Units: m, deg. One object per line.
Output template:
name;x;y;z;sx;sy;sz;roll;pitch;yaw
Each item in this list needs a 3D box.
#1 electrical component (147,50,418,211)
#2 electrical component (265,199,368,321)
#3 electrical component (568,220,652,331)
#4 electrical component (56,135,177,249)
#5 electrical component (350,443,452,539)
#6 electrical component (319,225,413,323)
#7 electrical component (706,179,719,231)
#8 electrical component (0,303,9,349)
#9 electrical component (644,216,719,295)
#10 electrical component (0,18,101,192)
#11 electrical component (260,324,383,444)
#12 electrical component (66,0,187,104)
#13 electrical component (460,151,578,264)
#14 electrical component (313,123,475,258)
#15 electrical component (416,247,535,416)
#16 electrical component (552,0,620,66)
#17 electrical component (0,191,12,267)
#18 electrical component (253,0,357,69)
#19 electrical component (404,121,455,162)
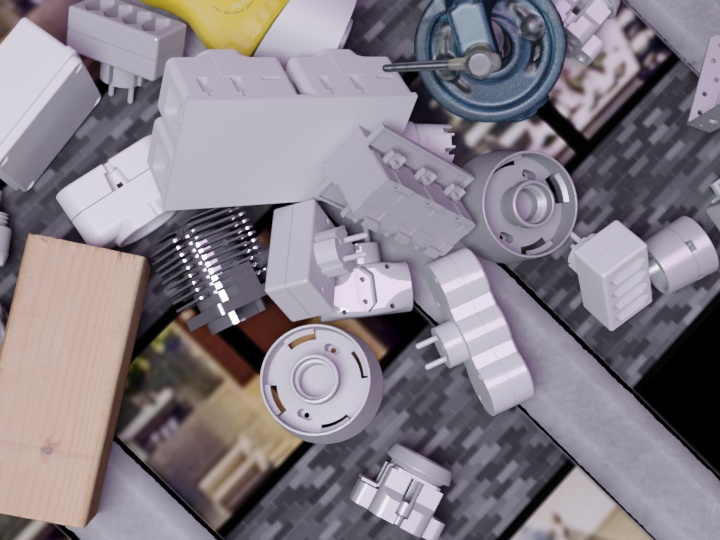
electrical component;-0.063;-0.111;0.839;0.186;0.105;0.060;-6;49;-28
electrical component;-0.028;-0.012;0.850;0.076;0.047;0.083;-14;50;21
electrical component;0.203;-0.005;0.911;0.047;0.083;0.075;-35;51;-9
electrical component;-0.188;-0.058;0.874;0.095;0.054;0.059;-34;89;-9
electrical component;0.039;0.178;0.877;0.078;0.058;0.057;28;85;-3
electrical component;0.000;0.000;0.896;0.077;0.043;0.079;-7;85;-7
electrical component;0.370;-0.072;0.938;0.121;0.063;0.078;-33;89;-9
electrical component;-0.310;0.052;0.854;0.062;0.043;0.043;-15;86;-6
electrical component;0.272;-0.011;0.926;0.047;0.055;0.055;-30;89;-5
electrical component;-0.264;-0.126;0.844;0.056;0.108;0.108;36;82;0
electrical component;-0.032;0.093;0.886;0.099;0.064;0.099;-1;79;6
electrical component;-0.194;-0.174;0.884;0.083;0.047;0.075;22;123;12
electrical component;0.133;-0.055;0.920;0.099;0.064;0.099;0;90;-20
electrical component;0.034;-0.059;0.858;0.079;0.121;0.063;-44;51;21
electrical component;0.083;0.058;0.896;0.074;0.052;0.138;-24;89;-8
electrical component;0.188;-0.225;0.934;0.078;0.058;0.057;41;84;-2
electrical component;-0.302;-0.034;0.864;0.043;0.043;0.062;7;82;-6
electrical component;-0.043;-0.199;0.884;0.064;0.099;0.099;23;82;-10
electrical component;0.054;-0.107;0.916;0.046;0.040;0.040;-3;85;-13
